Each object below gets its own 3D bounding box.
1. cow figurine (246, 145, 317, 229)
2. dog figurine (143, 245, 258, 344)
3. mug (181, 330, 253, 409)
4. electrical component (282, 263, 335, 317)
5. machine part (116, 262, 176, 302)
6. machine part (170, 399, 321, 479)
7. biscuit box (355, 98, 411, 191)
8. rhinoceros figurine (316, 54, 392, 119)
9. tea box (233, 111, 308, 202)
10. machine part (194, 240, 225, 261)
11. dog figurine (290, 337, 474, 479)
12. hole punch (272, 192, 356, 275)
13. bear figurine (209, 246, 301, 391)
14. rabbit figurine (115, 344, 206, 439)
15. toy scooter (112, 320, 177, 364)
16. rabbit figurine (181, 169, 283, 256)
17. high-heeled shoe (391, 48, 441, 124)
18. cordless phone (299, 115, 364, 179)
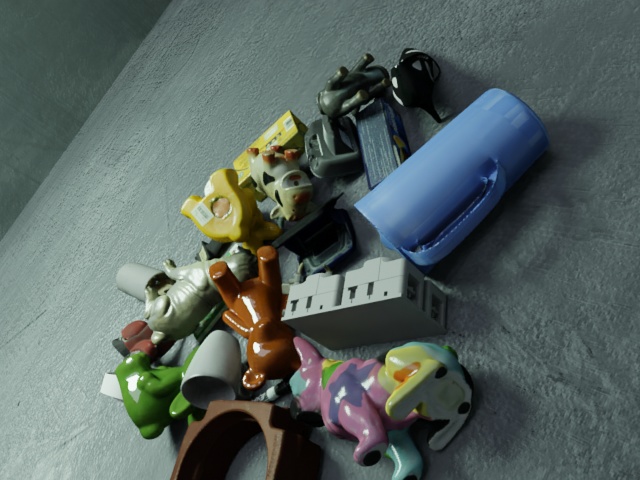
[{"bbox_3d":[-0.070,-0.099,0.966,0.085,0.127,0.195,-14,21,-21],"label":"cow figurine"},{"bbox_3d":[-0.199,0.100,0.931,0.191,0.121,0.172,-10,58,35],"label":"dog figurine"},{"bbox_3d":[-0.148,0.196,0.825,0.080,0.109,0.107,-55,19,34],"label":"mug"},{"bbox_3d":[-0.013,0.076,0.799,0.045,0.102,0.078,-20,71,40],"label":"electrical component"},{"bbox_3d":[-0.383,0.096,1.179,0.243,0.079,0.079,9,67,48],"label":"machine part"},{"bbox_3d":[-0.103,0.317,0.696,0.201,0.087,0.201,-13,50,40],"label":"machine part"},{"bbox_3d":[0.108,-0.149,0.882,0.063,0.059,0.203,-32,41,27],"label":"biscuit box"},{"bbox_3d":[0.068,-0.263,0.952,0.112,0.073,0.190,-44,-3,43],"label":"rhinoceros figurine"},{"bbox_3d":[-0.094,-0.172,1.106,0.169,0.068,0.098,-39,38,18],"label":"tea box"},{"bbox_3d":[-0.211,-0.001,1.112,0.139,0.039,0.084,-55,28,5],"label":"machine part"},{"bbox_3d":[0.052,0.168,0.642,0.191,0.108,0.219,-53,34,0],"label":"dog figurine"},{"bbox_3d":[-0.002,-0.003,0.870,0.142,0.092,0.116,-39,7,20],"label":"hole punch"},{"bbox_3d":[-0.090,0.118,0.814,0.120,0.131,0.196,-17,32,-6],"label":"bear figurine"},{"bbox_3d":[-0.230,0.234,0.878,0.170,0.121,0.159,-32,43,2],"label":"rabbit figurine"},{"bbox_3d":[-0.327,0.185,1.044,0.135,0.075,0.184,-45,21,-19],"label":"toy scooter"},{"bbox_3d":[-0.145,-0.044,1.002,0.162,0.173,0.122,39,92,9],"label":"rabbit figurine"},{"bbox_3d":[0.141,-0.289,0.894,0.086,0.145,0.249,-34,42,21],"label":"high-heeled shoe"},{"bbox_3d":[-0.006,-0.141,0.997,0.184,0.088,0.147,-44,37,29],"label":"cordless phone"}]
